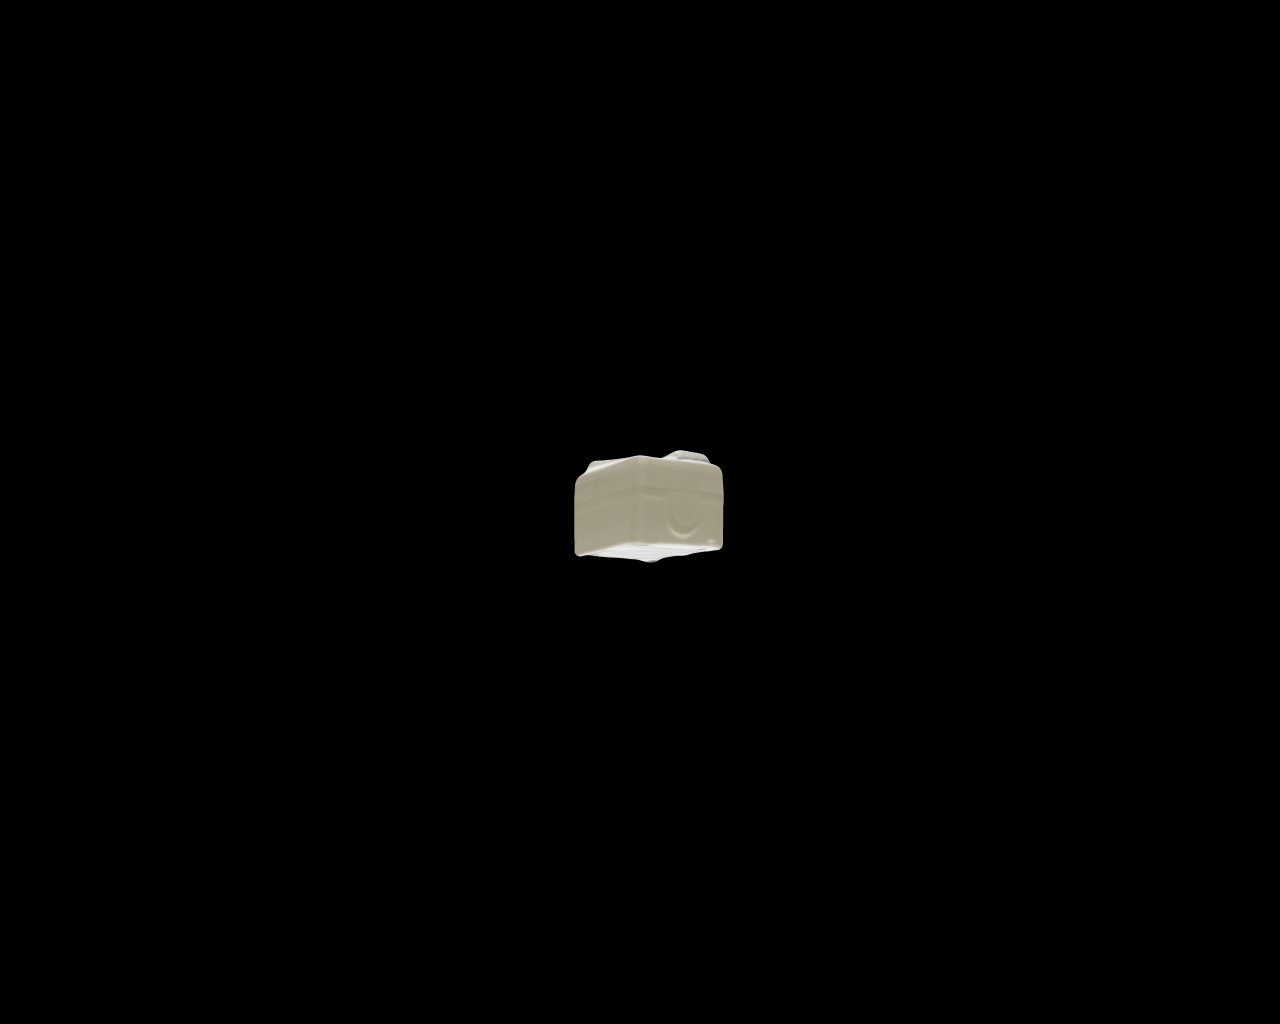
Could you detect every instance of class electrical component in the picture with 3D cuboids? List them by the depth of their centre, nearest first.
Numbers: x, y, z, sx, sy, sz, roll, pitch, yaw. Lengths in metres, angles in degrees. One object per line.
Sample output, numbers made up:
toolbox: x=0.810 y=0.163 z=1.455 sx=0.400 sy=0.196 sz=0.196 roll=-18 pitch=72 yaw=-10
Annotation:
electrical component: x=0.001 y=-0.003 z=0.650 sx=0.062 sy=0.061 sz=0.096 roll=6 pitch=-11 yaw=-31
